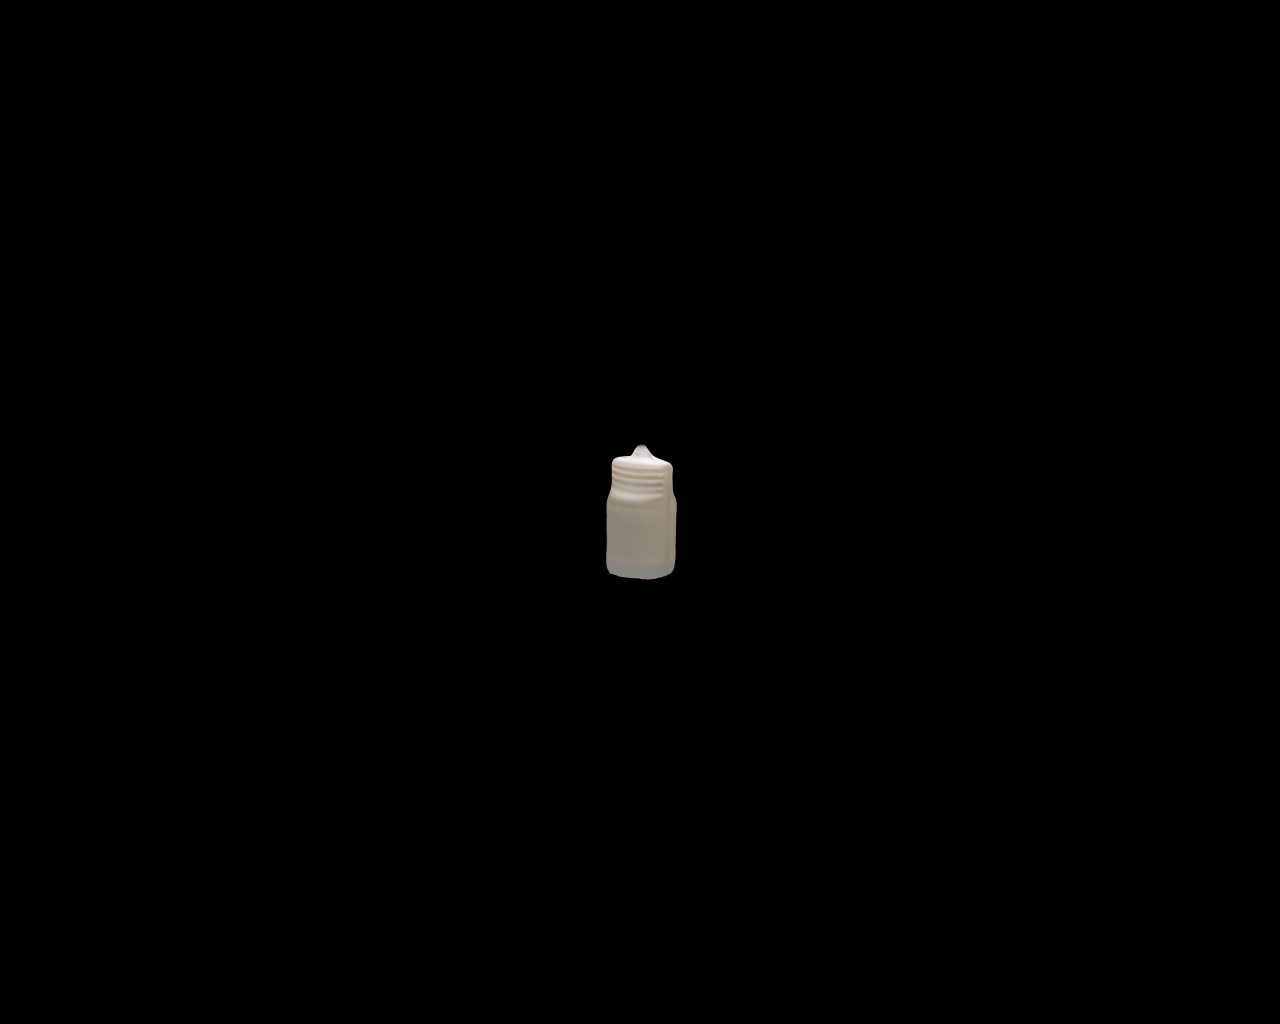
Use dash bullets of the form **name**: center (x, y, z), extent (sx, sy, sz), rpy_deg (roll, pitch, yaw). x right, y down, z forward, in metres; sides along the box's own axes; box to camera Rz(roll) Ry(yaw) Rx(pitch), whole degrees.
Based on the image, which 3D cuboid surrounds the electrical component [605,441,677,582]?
- **electrical component**: center (0.001, -0.003, 0.650), extent (0.043, 0.080, 0.043), rpy_deg (0, 13, 0)
